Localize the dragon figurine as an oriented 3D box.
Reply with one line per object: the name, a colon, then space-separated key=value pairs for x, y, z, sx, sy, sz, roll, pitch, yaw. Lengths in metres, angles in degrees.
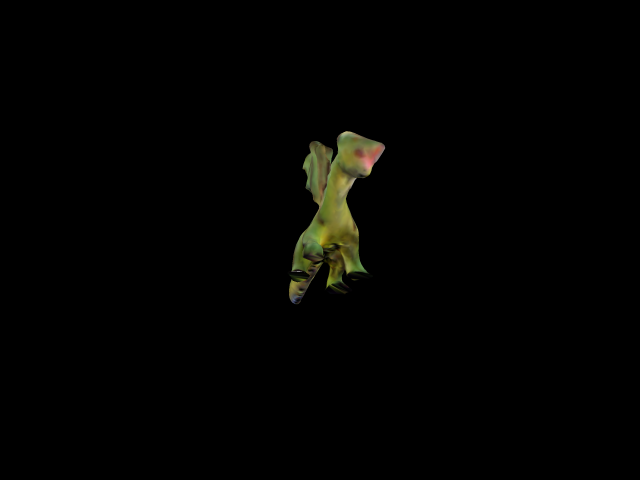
dragon figurine: x=0.003 y=-0.043 z=0.850 sx=0.122 sy=0.247 sz=0.404 roll=7 pitch=-20 yaw=-18
